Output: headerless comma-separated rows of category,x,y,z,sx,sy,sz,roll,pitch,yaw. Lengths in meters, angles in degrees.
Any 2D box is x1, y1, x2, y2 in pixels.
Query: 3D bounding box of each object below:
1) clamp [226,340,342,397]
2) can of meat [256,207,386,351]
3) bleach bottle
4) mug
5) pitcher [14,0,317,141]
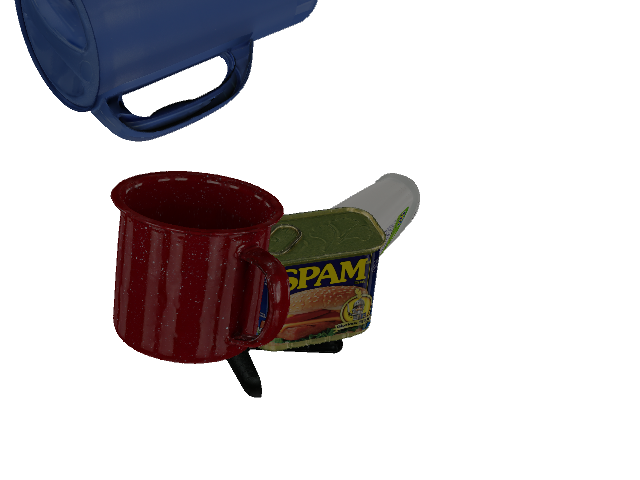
clamp,-0.101,0.122,1.261,0.210,0.036,0.164,15,23,27
can of meat,-0.008,0.029,0.786,0.102,0.084,0.057,-8,36,-19
bleach bottle,0.041,-0.006,1.076,0.068,0.103,0.250,35,29,10
mug,-0.062,0.019,0.583,0.117,0.081,0.093,23,26,33
pitcher,-0.116,-0.195,0.895,0.242,0.149,0.145,-25,44,-32
